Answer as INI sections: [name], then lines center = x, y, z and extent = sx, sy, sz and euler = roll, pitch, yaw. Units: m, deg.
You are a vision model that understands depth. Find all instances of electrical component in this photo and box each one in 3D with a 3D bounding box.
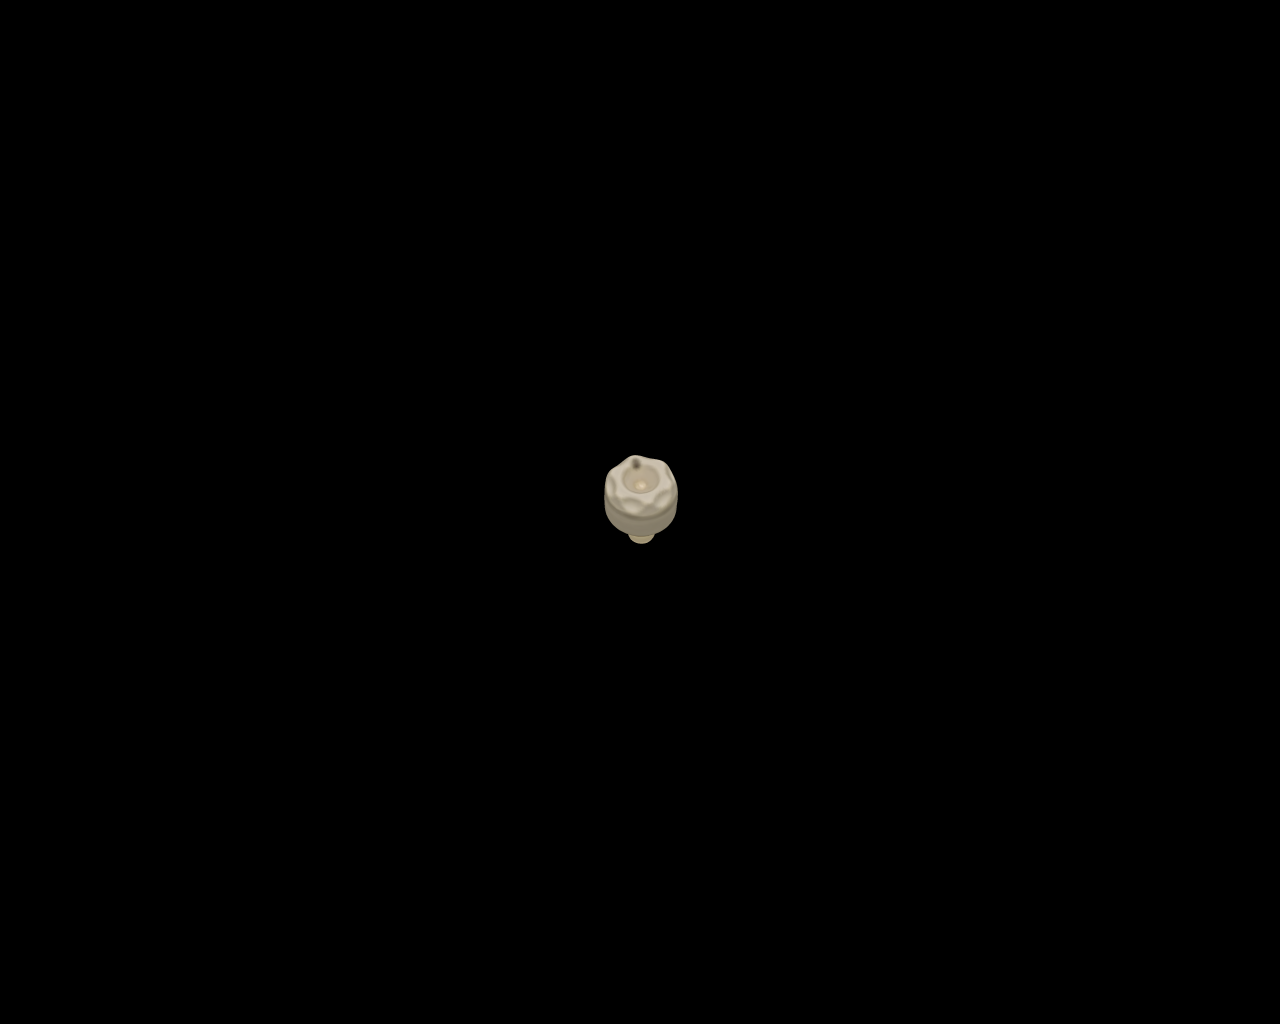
[electrical component]
center = 0.001, -0.003, 0.650
extent = 0.043, 0.043, 0.062
euler = 0, -36, 0
